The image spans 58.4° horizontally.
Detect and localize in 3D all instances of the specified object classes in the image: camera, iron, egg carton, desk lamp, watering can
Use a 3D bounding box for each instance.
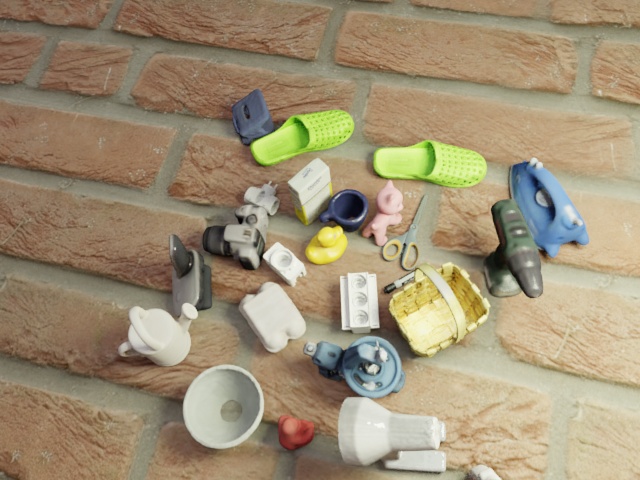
[{"bbox_3d":[-0.199,-0.015,1.338,0.136,0.101,0.143,5,66,8],"label":"camera"},{"bbox_3d":[0.504,-0.099,1.282,0.118,0.141,0.258,-21,65,-4],"label":"iron"},{"bbox_3d":[-0.104,0.168,1.261,0.107,0.069,0.150,-36,67,-10],"label":"egg carton"},{"bbox_3d":[0.140,0.364,1.066,0.203,0.214,0.118,1,65,7],"label":"desk lamp"},{"bbox_3d":[-0.343,0.191,1.206,0.100,0.194,0.173,36,74,20],"label":"watering can"}]

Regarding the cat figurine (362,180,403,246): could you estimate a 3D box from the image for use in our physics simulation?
[{"bbox_3d":[0.148,-0.067,1.316,0.067,0.118,0.128,28,71,17],"label":"cat figurine"}]

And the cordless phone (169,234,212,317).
[{"bbox_3d":[-0.304,0.078,1.259,0.094,0.185,0.147,-12,65,1],"label":"cordless phone"}]

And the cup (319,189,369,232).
[{"bbox_3d":[0.057,-0.053,1.332,0.118,0.095,0.091,-22,65,-4],"label":"cup"}]

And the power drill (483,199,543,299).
[{"bbox_3d":[0.400,0.042,1.190,0.075,0.208,0.229,-9,65,2],"label":"power drill"}]

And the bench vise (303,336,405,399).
[{"bbox_3d":[0.065,0.246,1.125,0.207,0.220,0.121,-2,65,5],"label":"bench vise"}]

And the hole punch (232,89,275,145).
[{"bbox_3d":[-0.178,-0.320,1.481,0.101,0.091,0.108,-19,65,-3],"label":"hole punch"}]

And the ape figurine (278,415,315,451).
[{"bbox_3d":[-0.054,0.380,1.146,0.076,0.092,0.077,-42,68,-13],"label":"ape figurine"}]

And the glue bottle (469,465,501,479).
[{"bbox_3d":[0.308,0.445,1.034,0.037,0.173,0.078,-27,65,-6],"label":"glue bottle"}]

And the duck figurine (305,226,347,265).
[{"bbox_3d":[0.012,0.005,1.315,0.104,0.086,0.077,-31,66,-8],"label":"duck figurine"}]

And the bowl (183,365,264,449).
[{"bbox_3d":[-0.193,0.348,1.185,0.167,0.075,0.167,-2,65,5],"label":"bowl"}]
